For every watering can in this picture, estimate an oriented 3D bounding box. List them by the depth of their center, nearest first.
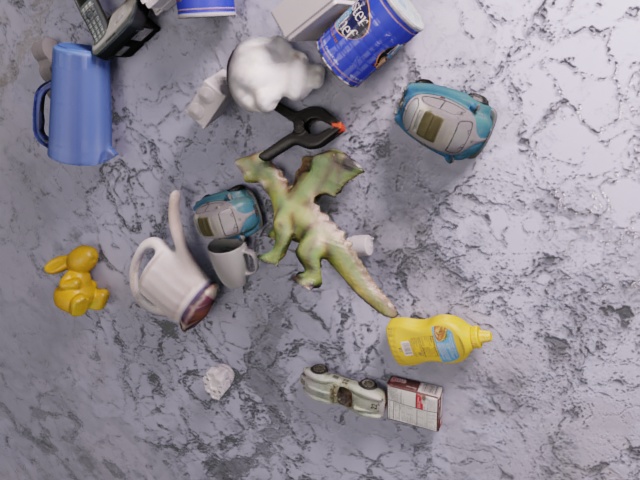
[{"bbox_3d":[-0.323,0.069,1.170,0.225,0.341,0.106,39,33,5],"label":"watering can"}]

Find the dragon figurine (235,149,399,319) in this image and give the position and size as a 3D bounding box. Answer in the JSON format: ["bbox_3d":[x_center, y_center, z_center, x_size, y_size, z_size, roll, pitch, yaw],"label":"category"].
[{"bbox_3d":[0.003,-0.048,0.959,0.413,0.239,0.123,26,20,21],"label":"dragon figurine"}]

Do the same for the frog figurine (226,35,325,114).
[{"bbox_3d":[-0.078,-0.284,0.898,0.160,0.138,0.121,17,-11,25],"label":"frog figurine"}]
